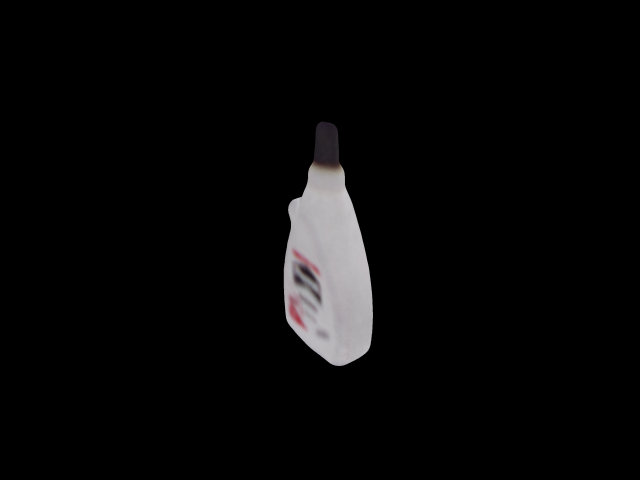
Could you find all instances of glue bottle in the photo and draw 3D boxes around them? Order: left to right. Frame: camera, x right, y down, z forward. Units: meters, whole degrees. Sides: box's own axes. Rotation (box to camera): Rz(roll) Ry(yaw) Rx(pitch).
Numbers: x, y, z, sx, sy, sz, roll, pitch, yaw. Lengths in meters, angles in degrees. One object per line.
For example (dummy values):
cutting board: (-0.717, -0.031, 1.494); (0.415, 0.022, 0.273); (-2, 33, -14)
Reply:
glue bottle: (0.004, 0.001, 0.400); (0.037, 0.173, 0.077); (-22, 36, -33)
